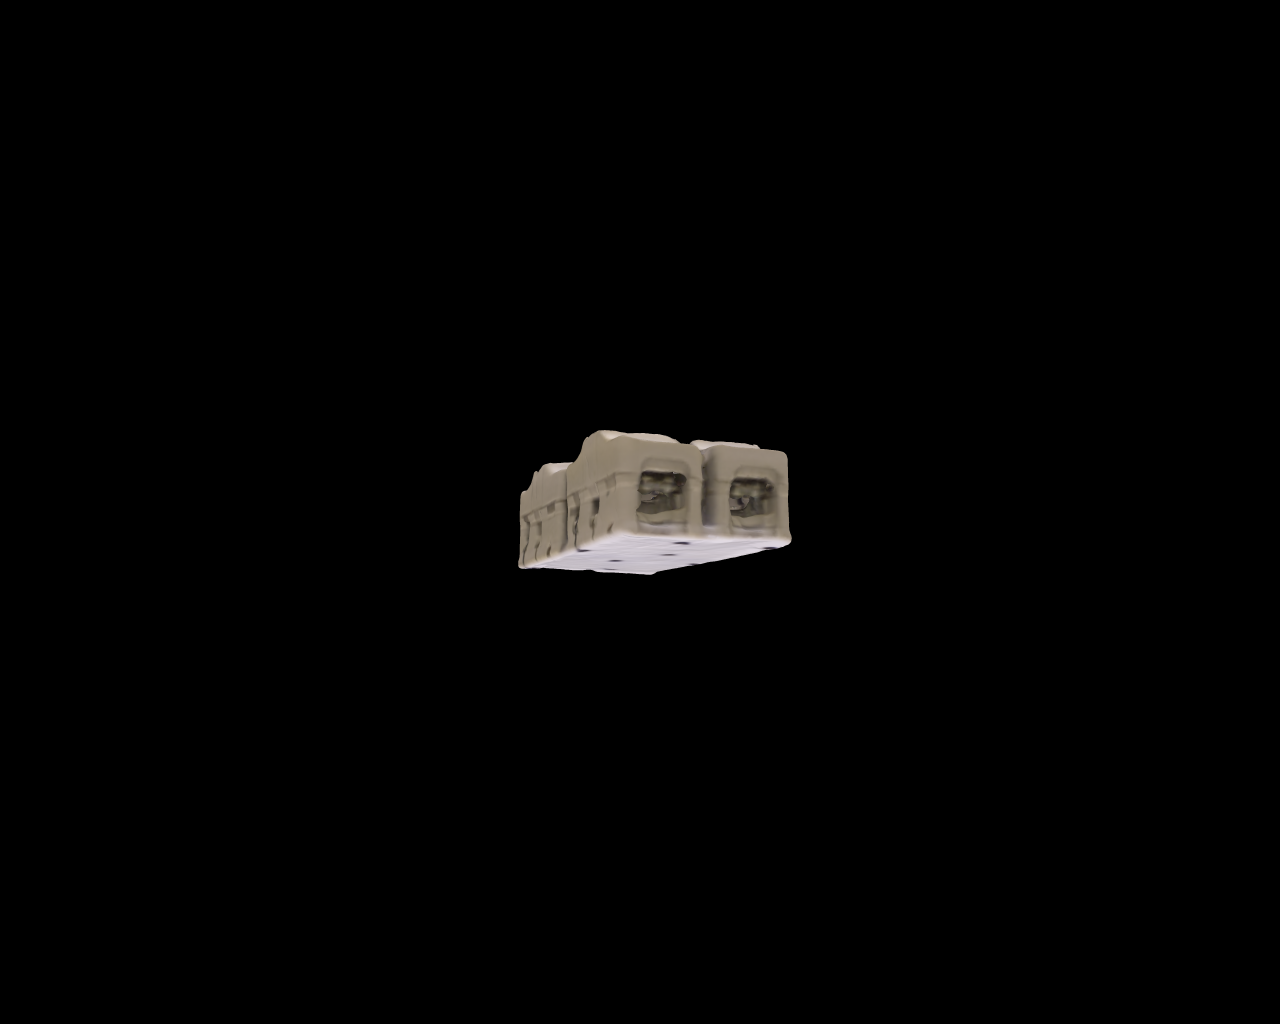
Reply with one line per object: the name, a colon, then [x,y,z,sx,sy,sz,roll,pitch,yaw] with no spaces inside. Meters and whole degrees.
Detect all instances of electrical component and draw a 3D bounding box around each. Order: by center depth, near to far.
electrical component: [0.001,-0.003,0.650,0.105,0.060,0.186,4,-10,-23]
